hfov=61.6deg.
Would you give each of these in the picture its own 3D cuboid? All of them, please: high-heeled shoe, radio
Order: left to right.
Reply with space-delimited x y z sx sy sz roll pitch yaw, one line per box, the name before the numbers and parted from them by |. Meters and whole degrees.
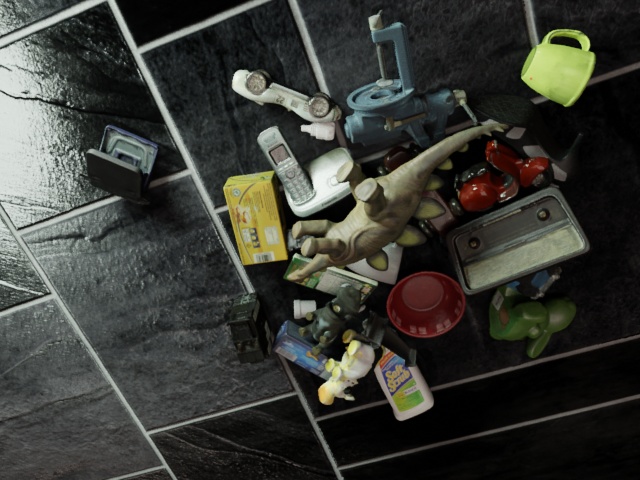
radio | 0.355 0.004 0.977 0.230 0.073 0.131 -26 74 25
high-heeled shoe | 0.366 -0.177 0.997 0.249 0.086 0.145 23 147 11

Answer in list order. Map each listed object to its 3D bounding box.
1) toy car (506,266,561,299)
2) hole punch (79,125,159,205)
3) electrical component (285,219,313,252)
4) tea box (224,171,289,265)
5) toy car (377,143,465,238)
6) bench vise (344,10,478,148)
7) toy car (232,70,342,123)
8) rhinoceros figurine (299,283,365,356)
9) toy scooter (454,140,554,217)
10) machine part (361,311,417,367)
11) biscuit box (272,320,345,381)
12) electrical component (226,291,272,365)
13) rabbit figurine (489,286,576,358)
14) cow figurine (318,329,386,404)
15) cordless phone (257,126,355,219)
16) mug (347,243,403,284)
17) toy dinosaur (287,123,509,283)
toy car | 0.392 0.040 1.055 0.162 0.103 0.109 40 105 27
hole punch | -0.376 -0.143 1.027 0.142 0.092 0.115 21 143 -10
electrical component | -0.002 -0.003 1.070 0.075 0.119 0.048 -26 70 39
tea box | -0.121 -0.043 1.061 0.098 0.068 0.169 -6 113 5
toy car | 0.195 -0.093 1.033 0.089 0.053 0.202 -39 104 9
bench vise | 0.140 -0.265 0.919 0.224 0.129 0.240 -10 123 12
toy car | -0.057 -0.254 0.959 0.202 0.073 0.056 20 110 -6
rhinoceros figurine | 0.029 0.164 1.110 0.073 0.112 0.190 54 143 21
toy scooter | 0.313 -0.118 0.974 0.135 0.075 0.184 33 140 -29
machine part | 0.146 0.210 1.114 0.139 0.084 0.039 42 126 -12
biscuit box | -0.007 0.256 1.195 0.202 0.063 0.059 32 112 -11
electrical component | -0.146 0.195 1.144 0.058 0.115 0.134 -11 112 10
rabbit figurine | 0.449 0.166 1.110 0.170 0.121 0.158 1 119 -15
cow figurine | 0.066 0.278 1.135 0.098 0.068 0.167 23 104 -24
cordless phone | -0.019 -0.146 1.004 0.147 0.089 0.184 -28 106 14
mug | 0.109 0.030 1.078 0.107 0.081 0.109 10 122 6
toy dinosaur | 0.112 -0.058 0.942 0.198 0.105 0.471 24 124 -40
